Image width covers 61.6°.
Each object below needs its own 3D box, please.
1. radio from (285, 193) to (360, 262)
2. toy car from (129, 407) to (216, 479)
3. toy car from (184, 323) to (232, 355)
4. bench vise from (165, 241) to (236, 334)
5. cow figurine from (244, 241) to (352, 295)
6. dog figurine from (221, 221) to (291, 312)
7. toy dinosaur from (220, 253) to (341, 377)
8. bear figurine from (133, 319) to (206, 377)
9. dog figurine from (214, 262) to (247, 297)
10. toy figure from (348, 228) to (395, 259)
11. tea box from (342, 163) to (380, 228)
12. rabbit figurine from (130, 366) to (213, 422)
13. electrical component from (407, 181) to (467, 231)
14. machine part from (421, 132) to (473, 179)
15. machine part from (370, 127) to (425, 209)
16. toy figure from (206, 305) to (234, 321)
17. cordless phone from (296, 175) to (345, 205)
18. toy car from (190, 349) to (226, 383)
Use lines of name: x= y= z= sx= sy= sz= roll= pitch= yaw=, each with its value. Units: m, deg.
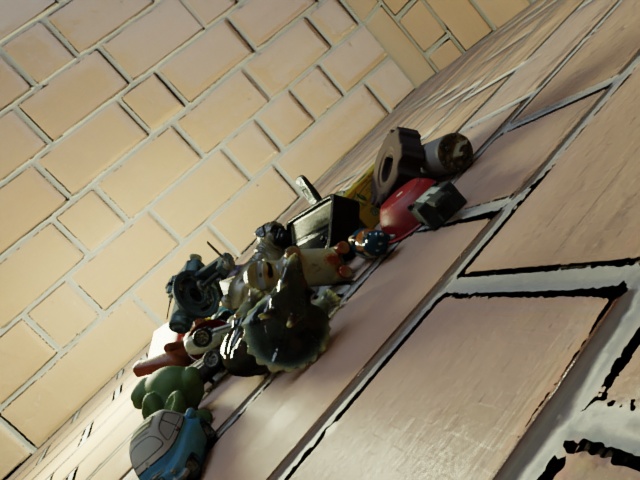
radio: x=-0.002 y=-0.004 z=1.189 sx=0.229 sy=0.073 sz=0.131 roll=-28 pitch=53 yaw=58
toy car: x=-0.226 y=0.304 z=0.778 sx=0.109 sy=0.103 sz=0.162 roll=-42 pitch=7 yaw=5
toy car: x=-0.184 y=0.191 z=1.130 sx=0.202 sy=0.056 sz=0.073 roll=-18 pitch=-5 yaw=-4
bench vise: x=-0.266 y=0.093 z=1.225 sx=0.240 sy=0.128 sz=0.224 roll=-37 pitch=22 yaw=32
cow figurine: x=-0.047 y=0.058 z=1.016 sx=0.195 sy=0.085 sz=0.127 roll=-6 pitch=-17 yaw=-16
dog figurine: x=-0.142 y=0.054 z=1.180 sx=0.172 sy=0.190 sz=0.121 roll=0 pitch=-16 yaw=-42
toy dinosaur: x=-0.099 y=0.163 z=0.893 sx=0.405 sy=0.131 sz=0.192 roll=-43 pitch=6 yaw=43
bear figurine: x=-0.322 y=0.271 z=1.259 sx=0.132 sy=0.120 sz=0.196 roll=-27 pitch=14 yaw=16
dog figurine: x=-0.206 y=0.086 z=1.529 sx=0.219 sy=0.191 sz=0.108 roll=-57 pitch=1 yaw=4
toy figure: x=0.092 y=0.005 z=0.962 sx=0.064 sy=0.057 sz=0.154 roll=-20 pitch=3 yaw=-6
tea box: x=0.121 y=-0.103 z=1.235 sx=0.169 sy=0.098 sz=0.068 roll=-48 pitch=9 yaw=-24
rabbit figurine: x=-0.257 y=0.315 z=0.934 sx=0.159 sy=0.121 sz=0.170 roll=-30 pitch=32 yaw=31
electrical component: x=0.192 y=-0.057 z=0.861 sx=0.075 sy=0.047 sz=0.119 roll=-43 pitch=9 yaw=-2
machine part: x=0.237 y=-0.164 z=1.091 sx=0.079 sy=0.079 sz=0.243 roll=-44 pitch=9 yaw=-10
machine part: x=0.158 y=-0.147 z=1.123 sx=0.179 sy=0.056 sz=0.179 roll=-167 pitch=90 yaw=-78
toy figure: x=-0.240 y=0.206 z=1.386 sx=0.089 sy=0.082 sz=0.180 roll=-32 pitch=-1 yaw=-20
cordless phone: x=0.015 y=-0.115 z=1.473 sx=0.089 sy=0.184 sz=0.146 roll=-41 pitch=7 yaw=-25
toy car: x=-0.256 y=0.283 z=1.089 sx=0.202 sy=0.053 sz=0.089 roll=-44 pitch=-19 yaw=1
